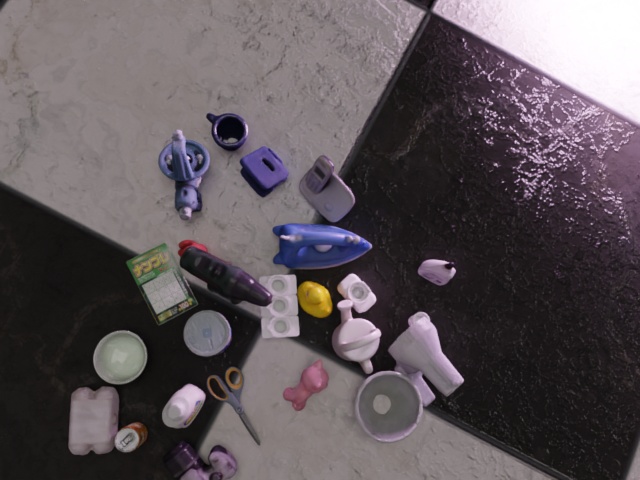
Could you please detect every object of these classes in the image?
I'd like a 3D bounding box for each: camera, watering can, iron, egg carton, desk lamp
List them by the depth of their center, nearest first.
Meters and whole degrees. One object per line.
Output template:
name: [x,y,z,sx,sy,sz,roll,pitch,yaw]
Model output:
camera: [-0.282,0.519,1.304,0.143,0.100,0.137,-40,86,-12]
egg carton: [-0.517,0.413,1.313,0.107,0.069,0.150,-1,79,-7]
desk lamp: [0.249,0.290,1.352,0.118,0.213,0.203,-38,85,-12]
watering can: [0.084,0.231,1.354,0.101,0.194,0.173,-43,86,-12]
iron: [0.013,0.005,1.415,0.258,0.141,0.119,-1,79,-7]

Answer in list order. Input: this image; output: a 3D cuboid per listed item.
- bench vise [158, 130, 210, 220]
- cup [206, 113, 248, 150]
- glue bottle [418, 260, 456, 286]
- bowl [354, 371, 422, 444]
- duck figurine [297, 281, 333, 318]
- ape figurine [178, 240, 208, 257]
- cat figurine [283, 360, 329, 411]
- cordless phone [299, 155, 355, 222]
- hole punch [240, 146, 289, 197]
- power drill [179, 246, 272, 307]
bench vise: [-0.314,-0.163,1.368,0.121,0.219,0.207,-20,82,-10]
cup: [-0.239,-0.272,1.461,0.118,0.095,0.092,35,78,1]
glue bottle: [0.300,0.075,1.420,0.078,0.173,0.037,30,78,0]
bowl: [0.160,0.402,1.392,0.167,0.074,0.167,1,79,-6]
duck figurine: [-0.010,0.144,1.415,0.077,0.086,0.104,-40,86,-12]
ape figurine: [-0.313,0.033,1.397,0.076,0.092,0.078,-5,80,-7]
cat figurine: [-0.027,0.347,1.358,0.067,0.117,0.128,41,78,2]
cordless phone: [0.025,-0.131,1.420,0.147,0.185,0.094,44,78,3]
hole punch: [-0.142,-0.182,1.458,0.101,0.091,0.108,-41,86,-12]
power drill: [-0.213,0.096,1.337,0.229,0.208,0.076,28,78,-1]
